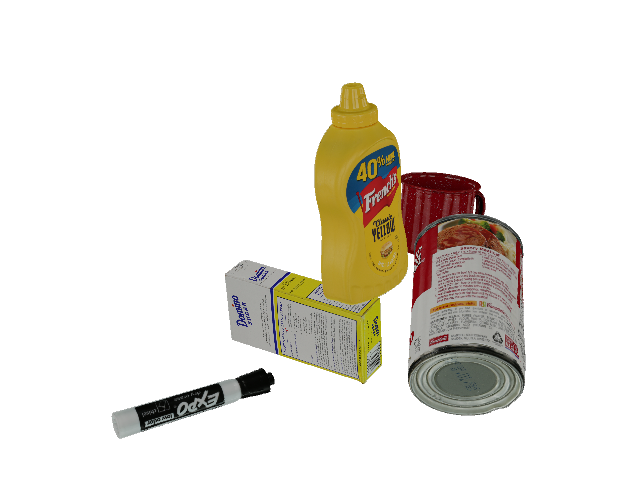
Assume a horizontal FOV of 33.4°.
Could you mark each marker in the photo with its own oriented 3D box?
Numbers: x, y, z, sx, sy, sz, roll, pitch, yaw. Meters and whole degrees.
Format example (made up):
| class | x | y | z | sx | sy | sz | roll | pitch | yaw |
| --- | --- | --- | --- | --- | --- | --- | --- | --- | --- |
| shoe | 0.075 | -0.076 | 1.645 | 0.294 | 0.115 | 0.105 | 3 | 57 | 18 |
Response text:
| class | x | y | z | sx | sy | sz | roll | pitch | yaw |
| --- | --- | --- | --- | --- | --- | --- | --- | --- | --- |
| marker | -0.089 | 0.116 | 0.767 | 0.121 | 0.020 | 0.020 | -14 | 6 | -23 |

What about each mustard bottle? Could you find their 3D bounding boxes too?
| class | x | y | z | sx | sy | sz | roll | pitch | yaw |
| --- | --- | --- | --- | --- | --- | --- | --- | --- | --- |
| mustard bottle | 0.035 | -0.046 | 0.954 | 0.058 | 0.192 | 0.096 | 14 | 29 | 40 |

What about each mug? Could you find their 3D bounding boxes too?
| class | x | y | z | sx | sy | sz | roll | pitch | yaw |
| --- | --- | --- | --- | --- | --- | --- | --- | --- | --- |
| mug | 0.142 | -0.029 | 1.224 | 0.117 | 0.081 | 0.093 | -8 | 20 | -35 |

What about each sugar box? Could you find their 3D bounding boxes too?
| class | x | y | z | sx | sy | sz | roll | pitch | yaw |
| --- | --- | --- | --- | --- | --- | --- | --- | --- | --- |
| sugar box | -0.019 | 0.086 | 1.169 | 0.176 | 0.093 | 0.048 | 17 | 37 | 29 |

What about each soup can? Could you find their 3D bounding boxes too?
| class | x | y | z | sx | sy | sz | roll | pitch | yaw |
| --- | --- | --- | --- | --- | --- | --- | --- | --- | --- |
| soup can | 0.088 | 0.044 | 0.635 | 0.068 | 0.102 | 0.068 | 5 | -41 | 4 |
